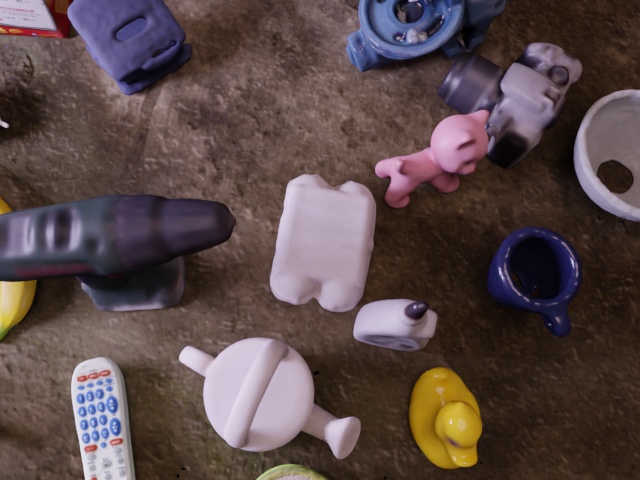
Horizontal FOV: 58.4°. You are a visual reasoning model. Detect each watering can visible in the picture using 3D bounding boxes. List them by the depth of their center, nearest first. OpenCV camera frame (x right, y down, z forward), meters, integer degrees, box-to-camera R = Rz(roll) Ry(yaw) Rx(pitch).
[{"bbox_3d":[-0.047,0.142,0.526,0.173,0.194,0.101,5,74,-3],"label":"watering can"}]

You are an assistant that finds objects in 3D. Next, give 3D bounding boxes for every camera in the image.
[{"bbox_3d":[0.225,-0.186,0.692,0.136,0.101,0.143,32,74,5],"label":"camera"}]

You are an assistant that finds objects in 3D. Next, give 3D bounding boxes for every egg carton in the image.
[{"bbox_3d":[0.006,0.002,0.635,0.107,0.069,0.150,9,74,-2],"label":"egg carton"}]

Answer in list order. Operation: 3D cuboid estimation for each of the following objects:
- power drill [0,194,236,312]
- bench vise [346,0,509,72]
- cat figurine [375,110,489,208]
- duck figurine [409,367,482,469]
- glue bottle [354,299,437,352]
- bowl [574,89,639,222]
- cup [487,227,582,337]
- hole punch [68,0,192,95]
[{"bbox_3d":[-0.189,0.013,0.542,0.229,0.208,0.075,-4,74,-6],"label":"power drill"},{"bbox_3d":[0.135,-0.293,0.653,0.207,0.219,0.121,-35,80,-13],"label":"bench vise"},{"bbox_3d":[0.134,-0.097,0.650,0.128,0.117,0.067,-20,77,-10],"label":"cat figurine"},{"bbox_3d":[0.136,0.183,0.587,0.077,0.086,0.104,-7,75,-7],"label":"duck figurine"},{"bbox_3d":[0.081,0.080,0.566,0.078,0.173,0.037,14,73,-1],"label":"glue bottle"},{"bbox_3d":[0.375,-0.091,0.692,0.167,0.074,0.167,1,74,-5],"label":"bowl"},{"bbox_3d":[0.229,0.053,0.627,0.092,0.095,0.117,-18,76,-9],"label":"cup"},{"bbox_3d":[-0.219,-0.245,0.674,0.109,0.091,0.101,-39,81,-14],"label":"hole punch"}]
